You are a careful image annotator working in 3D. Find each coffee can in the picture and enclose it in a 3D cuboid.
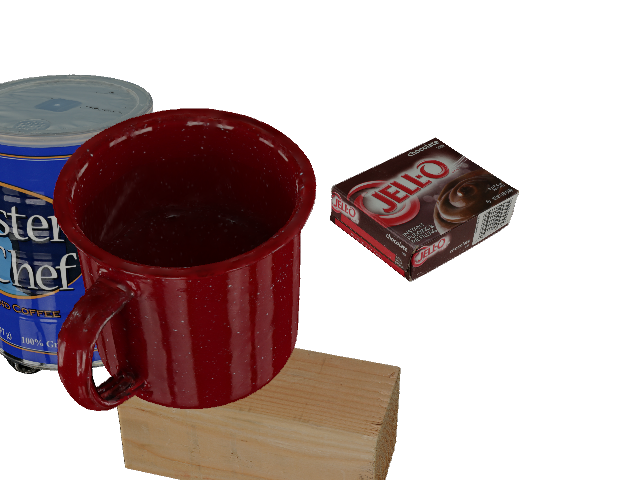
[{"bbox_3d":[-0.143,-0.012,0.607,0.103,0.140,0.103,1,26,-1],"label":"coffee can"}]

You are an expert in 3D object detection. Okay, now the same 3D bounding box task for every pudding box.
[{"bbox_3d":[0.077,-0.026,0.800,0.113,0.039,0.090,-25,49,-33],"label":"pudding box"}]

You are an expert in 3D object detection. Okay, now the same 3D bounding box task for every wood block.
[{"bbox_3d":[-0.047,0.142,0.853,0.206,0.090,0.090,9,35,13],"label":"wood block"}]

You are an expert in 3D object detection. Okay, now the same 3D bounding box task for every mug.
[{"bbox_3d":[-0.054,0.017,0.398,0.093,0.081,0.117,21,46,19],"label":"mug"}]

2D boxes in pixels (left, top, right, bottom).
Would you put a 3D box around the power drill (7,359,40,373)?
[{"bbox_3d":[-0.200,-0.005,0.866,0.057,0.188,0.184,25,28,-23],"label":"power drill"}]
